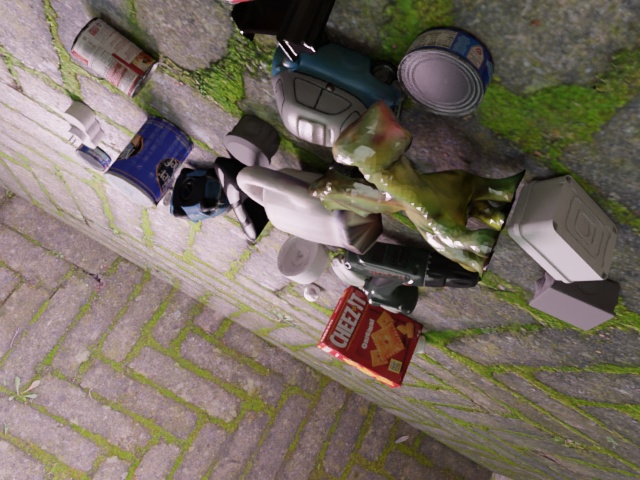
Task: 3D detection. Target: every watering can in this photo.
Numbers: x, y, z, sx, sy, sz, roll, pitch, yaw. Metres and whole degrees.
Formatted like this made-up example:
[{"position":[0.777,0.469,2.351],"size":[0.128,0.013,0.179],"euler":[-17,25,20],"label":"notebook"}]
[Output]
[{"position":[0.003,-0.043,0.860],"size":[0.225,0.105,0.344],"euler":[16,172,24],"label":"watering can"}]

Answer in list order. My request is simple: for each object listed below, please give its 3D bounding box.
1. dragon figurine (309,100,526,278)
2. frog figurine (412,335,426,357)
[{"position":[0.107,-0.040,0.637],"size":[0.243,0.123,0.404],"euler":[18,166,16],"label":"dragon figurine"},{"position":[0.194,0.259,1.363],"size":[0.158,0.126,0.135],"euler":[-21,127,17],"label":"frog figurine"}]
